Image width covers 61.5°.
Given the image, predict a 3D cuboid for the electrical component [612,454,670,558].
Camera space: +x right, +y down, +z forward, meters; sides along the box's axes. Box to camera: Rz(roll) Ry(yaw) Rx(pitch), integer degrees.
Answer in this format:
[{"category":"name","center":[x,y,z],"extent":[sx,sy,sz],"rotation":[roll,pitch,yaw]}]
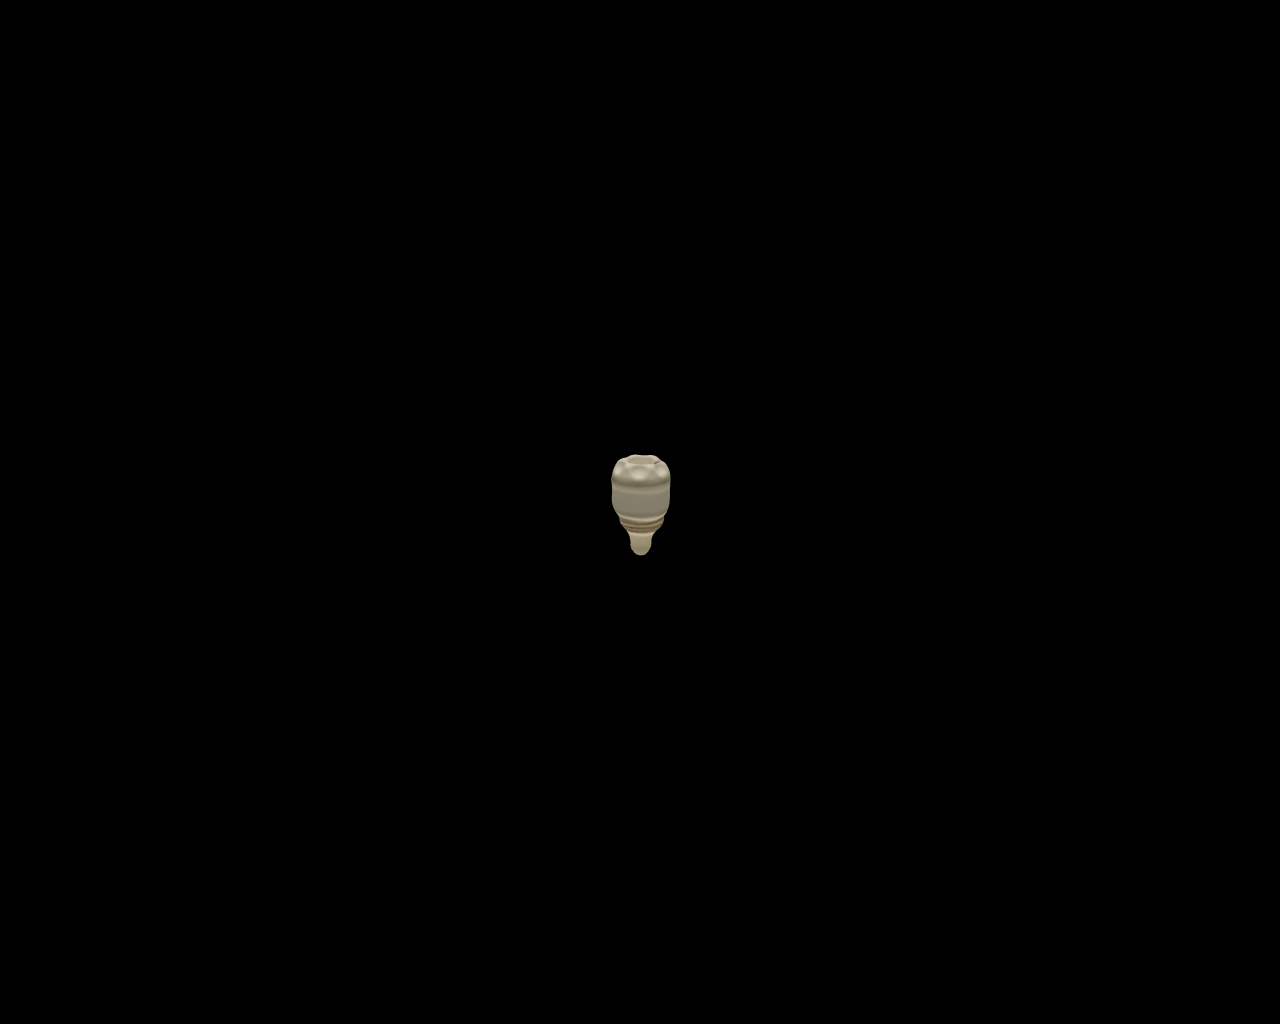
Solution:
[{"category":"electrical component","center":[0.001,-0.003,0.650],"extent":[0.035,0.061,0.035],"rotation":[0,18,0]}]
